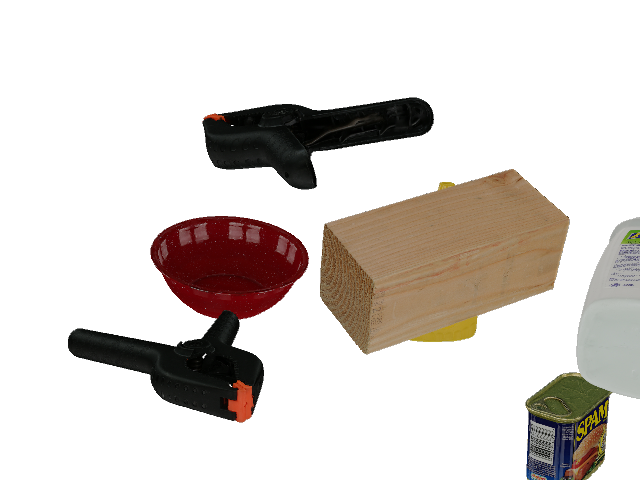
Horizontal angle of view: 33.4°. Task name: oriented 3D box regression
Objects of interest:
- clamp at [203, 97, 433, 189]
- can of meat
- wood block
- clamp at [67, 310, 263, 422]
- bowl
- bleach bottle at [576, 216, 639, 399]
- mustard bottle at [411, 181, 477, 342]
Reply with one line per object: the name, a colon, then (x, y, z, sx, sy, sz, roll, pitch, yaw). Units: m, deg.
clamp: (-0.025, -0.064, 0.694, 0.172, 0.039, 0.120, 1, 18, 40)
can of meat: (0.243, 0.189, 1.047, 0.058, 0.084, 0.101, 13, 23, 37)
wood block: (0.111, 0.016, 0.977, 0.205, 0.090, 0.091, -17, 42, -23)
clamp: (-0.102, 0.103, 0.920, 0.164, 0.036, 0.210, -9, 17, -35)
bowl: (-0.094, 0.035, 1.100, 0.162, 0.055, 0.162, 5, 29, -3)
bleach bottle: (0.244, 0.030, 0.744, 0.103, 0.068, 0.250, 9, 21, 20)
mustard bottle: (0.146, 0.024, 1.285, 0.096, 0.192, 0.058, 0, 15, -11)
